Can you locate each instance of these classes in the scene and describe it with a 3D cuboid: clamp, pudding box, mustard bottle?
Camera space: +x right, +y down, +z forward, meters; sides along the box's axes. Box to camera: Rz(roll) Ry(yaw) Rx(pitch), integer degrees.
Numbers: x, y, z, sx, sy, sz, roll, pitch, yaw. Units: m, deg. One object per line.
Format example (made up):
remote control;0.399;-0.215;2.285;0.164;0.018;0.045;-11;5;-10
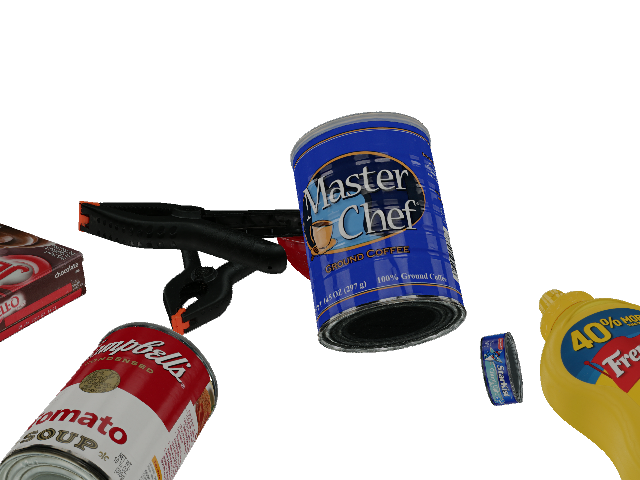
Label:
clamp;-0.112;-0.008;0.936;0.210;0.036;0.164;5;12;0
pudding box;-0.235;0.026;0.746;0.114;0.039;0.089;15;30;31
mustard bottle;0.184;0.085;0.621;0.096;0.058;0.192;-16;33;-15
clamp;-0.123;0.046;1.242;0.120;0.039;0.171;-2;39;13

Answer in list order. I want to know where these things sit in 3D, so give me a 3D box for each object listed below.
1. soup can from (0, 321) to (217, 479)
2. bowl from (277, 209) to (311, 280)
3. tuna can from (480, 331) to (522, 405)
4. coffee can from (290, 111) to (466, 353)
soup can;-0.098;0.094;0.501;0.069;0.068;0.102;0;27;19
bowl;0.027;0.007;1.099;0.162;0.055;0.162;-2;15;0
tuna can;0.217;0.154;1.280;0.034;0.086;0.086;-11;-3;17
coffee can;0.039;-0.004;0.747;0.102;0.140;0.103;-7;-23;-3
